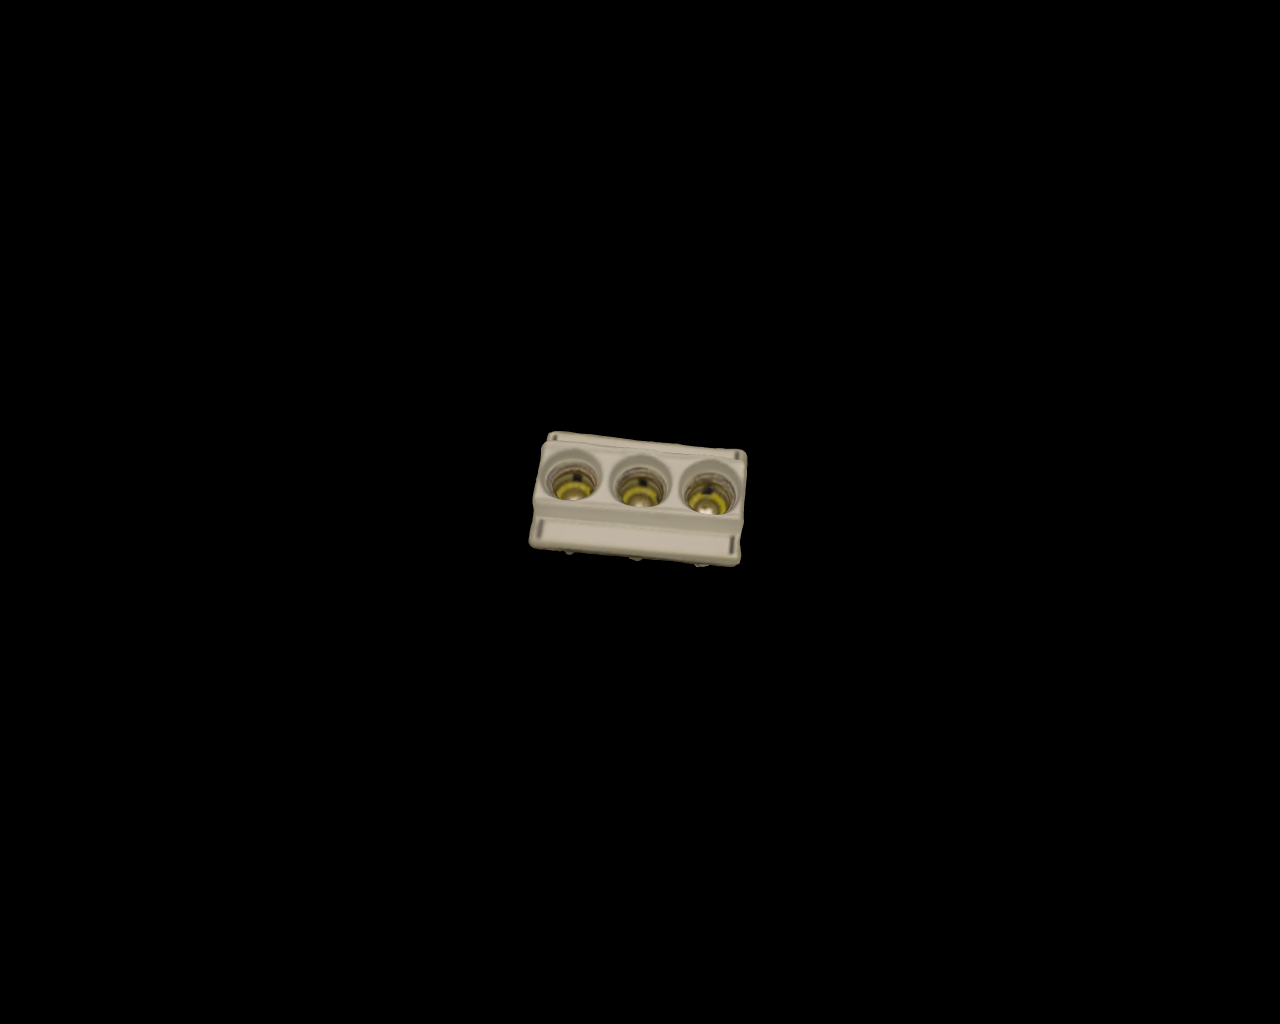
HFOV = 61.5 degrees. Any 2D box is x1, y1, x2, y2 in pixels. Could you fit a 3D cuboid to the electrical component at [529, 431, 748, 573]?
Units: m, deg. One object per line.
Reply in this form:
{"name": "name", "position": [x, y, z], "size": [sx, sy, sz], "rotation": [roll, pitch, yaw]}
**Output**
{"name": "electrical component", "position": [0.001, -0.003, 0.650], "size": [0.121, 0.079, 0.063], "rotation": [5, -31, 3]}
